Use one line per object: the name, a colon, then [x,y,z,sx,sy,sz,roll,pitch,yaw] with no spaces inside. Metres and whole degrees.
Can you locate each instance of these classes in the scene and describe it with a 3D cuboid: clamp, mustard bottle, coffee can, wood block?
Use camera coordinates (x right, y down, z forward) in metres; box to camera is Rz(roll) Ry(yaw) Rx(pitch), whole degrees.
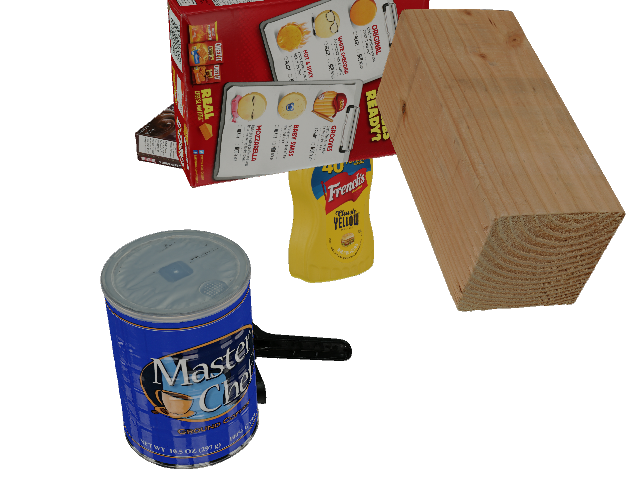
clamp: [-0.091,0.127,1.230,0.210,0.036,0.164,13,21,29]
mustard bottle: [0.012,-0.058,1.096,0.096,0.192,0.058,-12,18,-35]
coffee can: [-0.098,0.078,0.767,0.103,0.140,0.103,-1,34,0]
wood block: [0.113,-0.061,0.731,0.090,0.206,0.091,-2,-42,-17]

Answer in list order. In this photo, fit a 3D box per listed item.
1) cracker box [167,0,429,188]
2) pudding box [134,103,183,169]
cracker box: [-0.020,-0.145,0.920,0.213,0.164,0.072,-11,38,-16]
pudding box: [-0.152,-0.122,1.248,0.090,0.039,0.113,11,31,15]
